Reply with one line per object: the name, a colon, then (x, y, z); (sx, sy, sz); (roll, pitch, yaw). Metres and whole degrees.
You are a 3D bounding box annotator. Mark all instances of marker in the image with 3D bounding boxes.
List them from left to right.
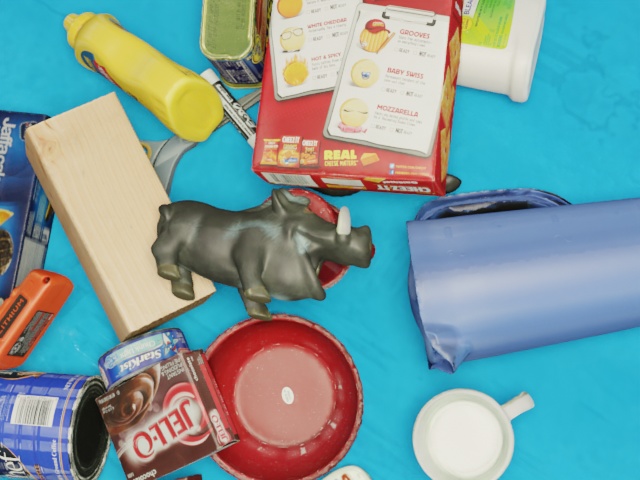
marker: (-0.076, -0.116, 1.045); (0.020, 0.020, 0.121); (-39, 87, 1)

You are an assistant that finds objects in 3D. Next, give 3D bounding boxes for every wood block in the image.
wood block: (-0.188, -0.018, 0.995); (0.090, 0.090, 0.206); (-27, 86, -19)

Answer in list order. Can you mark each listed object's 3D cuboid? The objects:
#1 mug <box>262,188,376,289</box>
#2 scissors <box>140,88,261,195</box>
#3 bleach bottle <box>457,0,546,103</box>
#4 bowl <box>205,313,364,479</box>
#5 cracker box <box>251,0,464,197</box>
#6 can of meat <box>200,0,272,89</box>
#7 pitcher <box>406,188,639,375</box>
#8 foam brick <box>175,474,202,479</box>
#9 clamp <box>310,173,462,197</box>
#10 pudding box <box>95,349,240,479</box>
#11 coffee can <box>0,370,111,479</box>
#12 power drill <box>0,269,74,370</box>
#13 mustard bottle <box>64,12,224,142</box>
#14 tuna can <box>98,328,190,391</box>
mug: (-0.007, 0.001, 0.991); (0.117, 0.081, 0.093); (12, 83, 12)
scissors: (-0.133, -0.080, 1.061); (0.202, 0.016, 0.096); (-17, 79, 7)
bleach bottle: (0.081, -0.200, 1.014); (0.251, 0.068, 0.102); (11, 62, 13)
bowl: (-0.035, 0.142, 0.962); (0.162, 0.055, 0.162); (2, 77, -9)
cracker box: (0.038, -0.151, 0.945); (0.164, 0.072, 0.213); (4, 80, 16)
can of meat: (-0.079, -0.208, 1.038); (0.057, 0.084, 0.102); (1, 81, 11)
pitcher: (0.197, 0.023, 0.938); (0.243, 0.145, 0.149); (-9, 91, 4)
foam brick: (-0.147, 0.252, 0.988); (0.078, 0.053, 0.051); (-16, 79, 6)
clamp: (0.046, -0.095, 1.022); (0.171, 0.039, 0.120); (-4, 67, 8)
pudding box: (-0.135, 0.159, 0.943); (0.114, 0.039, 0.090); (-31, 77, 30)
coffee can: (-0.278, 0.173, 0.998); (0.140, 0.102, 0.103); (3, 81, 10)
power drill: (-0.324, 0.018, 0.996); (0.188, 0.057, 0.184); (33, 91, 16)
mustard bottle: (-0.184, -0.171, 1.040); (0.192, 0.096, 0.058); (37, 88, 25)
tuna can: (-0.163, 0.114, 0.997); (0.086, 0.086, 0.034); (-25, 76, 5)
